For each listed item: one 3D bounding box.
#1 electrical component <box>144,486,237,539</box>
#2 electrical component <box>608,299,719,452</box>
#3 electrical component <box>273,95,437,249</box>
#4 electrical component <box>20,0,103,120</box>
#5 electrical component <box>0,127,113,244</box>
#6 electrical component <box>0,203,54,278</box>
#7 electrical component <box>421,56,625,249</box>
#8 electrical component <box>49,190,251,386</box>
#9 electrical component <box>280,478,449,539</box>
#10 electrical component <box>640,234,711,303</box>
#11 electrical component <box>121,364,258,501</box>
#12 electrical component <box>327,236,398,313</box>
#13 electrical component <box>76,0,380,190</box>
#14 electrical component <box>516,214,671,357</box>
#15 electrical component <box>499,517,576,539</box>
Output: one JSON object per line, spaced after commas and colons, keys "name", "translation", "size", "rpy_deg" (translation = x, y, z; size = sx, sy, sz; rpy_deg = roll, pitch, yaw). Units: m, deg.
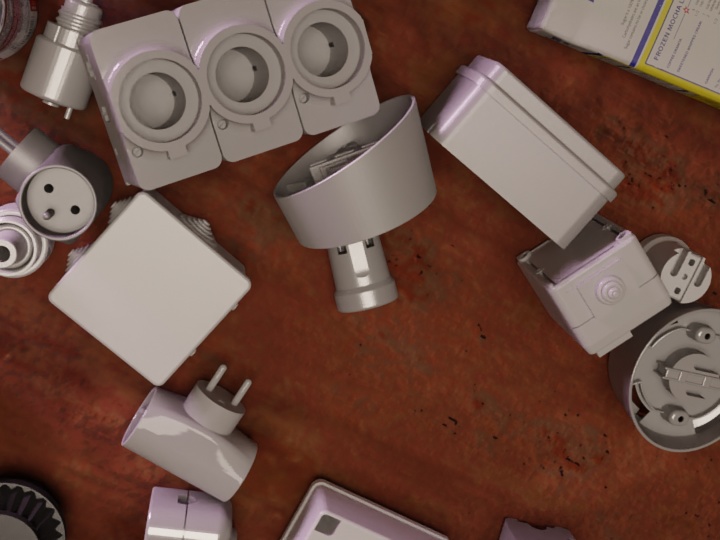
{"name": "electrical component", "translation": [-0.114, 0.196, 0.710], "size": [0.059, 0.053, 0.095], "rpy_deg": [8, 102, -8]}
{"name": "electrical component", "translation": [0.216, 0.068, 0.714], "size": [0.099, 0.064, 0.099], "rpy_deg": [-1, 103, -6]}
{"name": "electrical component", "translation": [-0.003, -0.057, 0.644], "size": [0.099, 0.099, 0.064], "rpy_deg": [-22, 111, -1]}
{"name": "electrical component", "translation": [-0.172, -0.131, 0.636], "size": [0.040, 0.040, 0.078], "rpy_deg": [20, 99, -11]}
{"name": "electrical component", "translation": [-0.186, -0.057, 0.632], "size": [0.079, 0.077, 0.044], "rpy_deg": [41, 96, -13]}
{"name": "electrical component", "translation": [-0.209, -0.016, 0.646], "size": [0.043, 0.062, 0.043], "rpy_deg": [-1, 103, -6]}
{"name": "electrical component", "translation": [0.098, -0.074, 0.661], "size": [0.113, 0.078, 0.057], "rpy_deg": [39, 99, -13]}
{"name": "electrical component", "translation": [-0.128, 0.008, 0.668], "size": [0.100, 0.048, 0.099], "rpy_deg": [41, 95, -14]}
{"name": "electrical component", "translation": [-0.006, 0.214, 0.726], "size": [0.109, 0.056, 0.108], "rpy_deg": [27, 99, -12]}
{"name": "electrical component", "translation": [0.205, 0.000, 0.706], "size": [0.040, 0.046, 0.040], "rpy_deg": [-2, 103, -7]}
{"name": "electrical component", "translation": [-0.100, 0.098, 0.695], "size": [0.077, 0.043, 0.079], "rpy_deg": [32, 98, -12]}
{"name": "electrical component", "translation": [0.000, 0.000, 0.687], "size": [0.040, 0.040, 0.046], "rpy_deg": [-14, 98, -3]}
{"name": "electrical component", "translation": [-0.074, -0.112, 0.621], "size": [0.150, 0.062, 0.089], "rpy_deg": [-21, 105, -18]}
{"name": "electrical component", "translation": [0.149, 0.011, 0.677], "size": [0.062, 0.096, 0.061], "rpy_deg": [-33, 105, 2]}
{"name": "electrical component", "translation": [0.123, 0.215, 0.724], "size": [0.050, 0.089, 0.055], "rpy_deg": [12, 101, -9]}
